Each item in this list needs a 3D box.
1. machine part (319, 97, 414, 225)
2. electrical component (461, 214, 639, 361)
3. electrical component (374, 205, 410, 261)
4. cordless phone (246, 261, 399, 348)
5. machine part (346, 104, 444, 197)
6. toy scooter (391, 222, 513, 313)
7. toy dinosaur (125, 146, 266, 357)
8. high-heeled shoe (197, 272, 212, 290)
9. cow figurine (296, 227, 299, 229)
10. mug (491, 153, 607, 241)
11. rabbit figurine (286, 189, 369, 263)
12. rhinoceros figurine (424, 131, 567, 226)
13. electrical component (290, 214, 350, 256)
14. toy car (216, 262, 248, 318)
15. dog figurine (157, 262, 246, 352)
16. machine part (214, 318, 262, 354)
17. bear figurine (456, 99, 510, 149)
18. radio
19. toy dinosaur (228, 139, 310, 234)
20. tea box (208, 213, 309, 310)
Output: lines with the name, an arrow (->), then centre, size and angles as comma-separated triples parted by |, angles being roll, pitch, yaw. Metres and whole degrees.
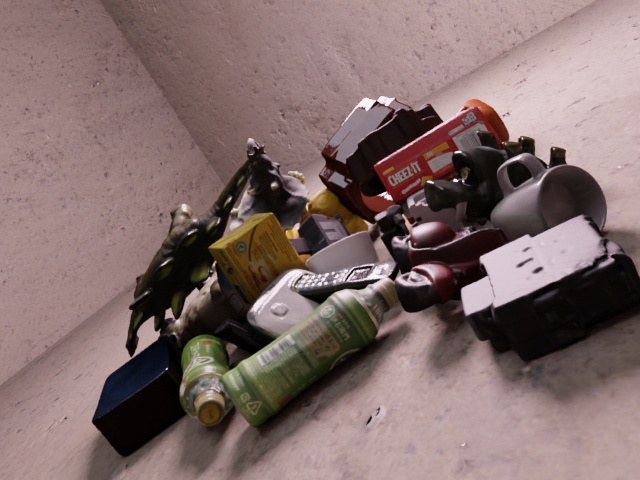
machine part -> 0.109, -0.145, 1.002 | 0.087, 0.200, 0.201 | 32, 82, 40
electrical component -> 0.191, 0.040, 0.463 | 0.134, 0.058, 0.115 | -29, 11, 17
electrical component -> 0.113, -0.005, 0.752 | 0.045, 0.102, 0.078 | -26, 24, 17
cordless phone -> 0.010, 0.085, 0.698 | 0.184, 0.088, 0.146 | -17, 18, 33
machine part -> 0.122, -0.138, 0.852 | 0.179, 0.056, 0.179 | -28, -16, -9
toy scooter -> 0.152, 0.019, 0.603 | 0.135, 0.075, 0.184 | -22, 12, 12
toy dinosaur -> -0.223, 0.025, 0.907 | 0.471, 0.105, 0.199 | -57, 19, 15
high-heeled shoe -> -0.211, 0.096, 1.215 | 0.145, 0.086, 0.249 | -28, 18, 11
cow figurine -> -0.066, 0.015, 1.198 | 0.167, 0.068, 0.098 | -33, 18, 5
mug -> 0.227, -0.036, 0.576 | 0.081, 0.109, 0.107 | -43, 3, -18
rabbit figurine -> -0.017, 0.002, 1.020 | 0.173, 0.122, 0.162 | -56, 18, -13
rhinoceros figurine -> 0.213, -0.073, 0.658 | 0.190, 0.112, 0.073 | -8, 29, -26
electrical component -> -0.002, -0.003, 0.891 | 0.119, 0.075, 0.047 | 1, -37, -46
toy car -> -0.098, 0.084, 0.898 | 0.109, 0.162, 0.103 | 135, 143, -63
dog figurine -> -0.209, 0.149, 0.995 | 0.190, 0.121, 0.172 | -51, 12, -17
machine part -> -0.121, 0.146, 0.821 | 0.139, 0.084, 0.039 | 157, 134, -74
bear figurine -> 0.244, -0.161, 0.988 | 0.196, 0.120, 0.132 | -35, 8, 14
radio -> -0.273, 0.234, 0.845 | 0.131, 0.073, 0.230 | -37, 11, -12
toy dinosaur -> -0.121, -0.008, 1.042 | 0.192, 0.131, 0.404 | -85, 14, -51
tea box -> -0.078, 0.054, 0.811 | 0.098, 0.169, 0.068 | -37, 17, -26
